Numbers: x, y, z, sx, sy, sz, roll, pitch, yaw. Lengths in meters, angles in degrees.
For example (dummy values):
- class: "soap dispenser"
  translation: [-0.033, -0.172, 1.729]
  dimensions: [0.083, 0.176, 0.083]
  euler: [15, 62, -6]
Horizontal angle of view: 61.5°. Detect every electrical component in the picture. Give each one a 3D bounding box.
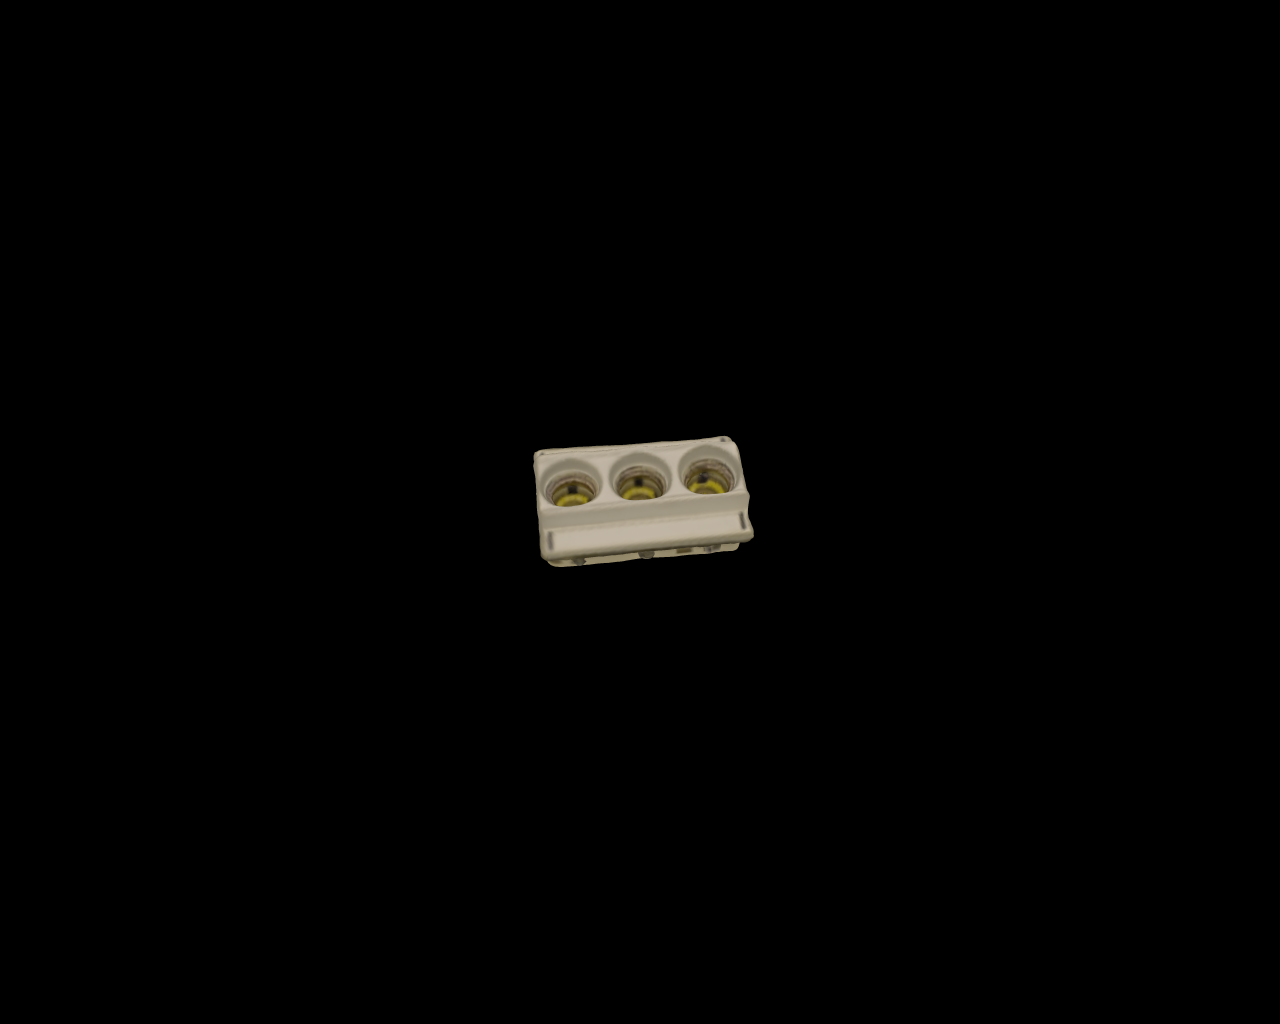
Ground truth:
- class: "electrical component"
  translation: [0.001, -0.003, 0.650]
  dimensions: [0.121, 0.079, 0.063]
  euler: [-5, -37, -4]
